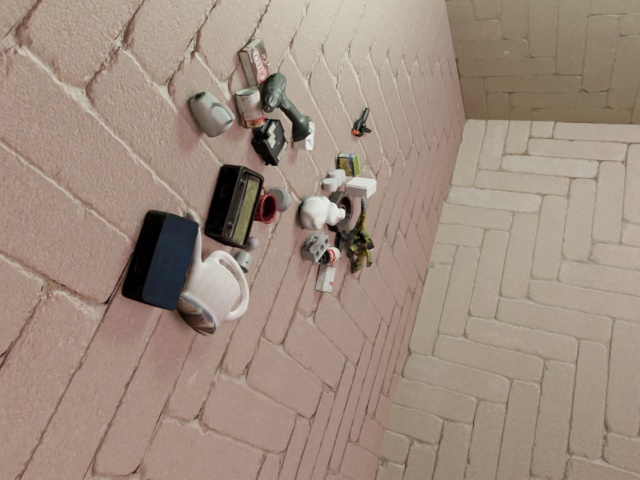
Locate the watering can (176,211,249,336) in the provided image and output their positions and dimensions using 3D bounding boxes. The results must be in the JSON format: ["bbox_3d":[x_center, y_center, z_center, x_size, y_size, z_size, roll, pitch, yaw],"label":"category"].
[{"bbox_3d":[-0.313,0.110,1.394,0.341,0.104,0.229,59,45,-32],"label":"watering can"}]

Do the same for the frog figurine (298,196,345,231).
[{"bbox_3d":[0.006,-0.096,1.900,0.140,0.159,0.120,-65,147,-30],"label":"frog figurine"}]

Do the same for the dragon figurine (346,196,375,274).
[{"bbox_3d":[0.184,-0.025,2.347,0.246,0.122,0.405,-81,177,-74],"label":"dragon figurine"}]
